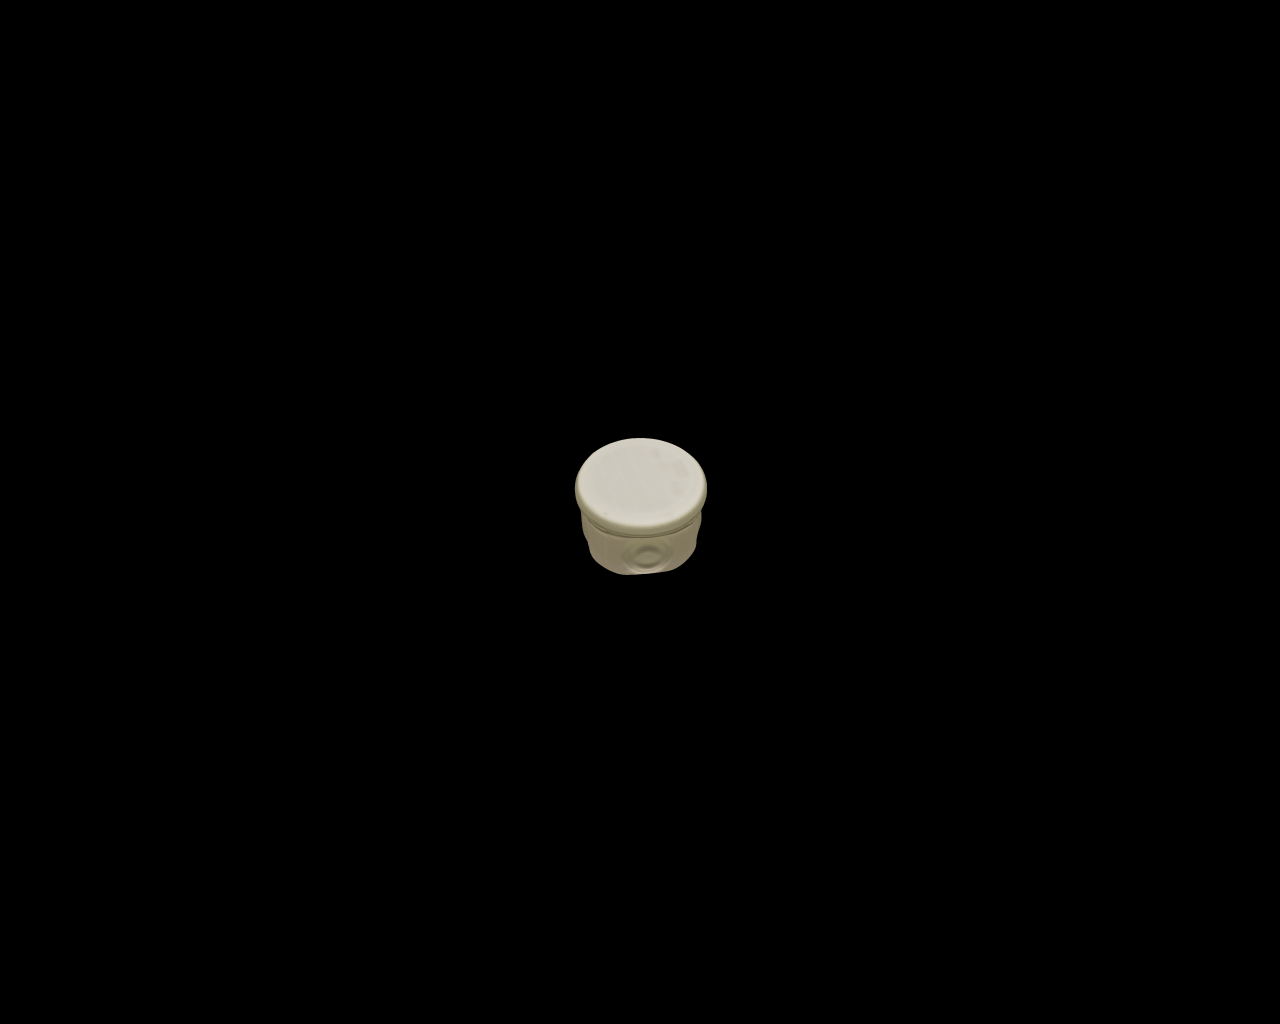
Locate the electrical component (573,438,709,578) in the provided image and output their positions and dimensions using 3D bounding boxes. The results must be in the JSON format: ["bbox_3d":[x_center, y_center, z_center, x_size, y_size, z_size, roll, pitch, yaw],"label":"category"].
[{"bbox_3d":[0.001,-0.003,0.650,0.080,0.080,0.050,0,-44,0],"label":"electrical component"}]
